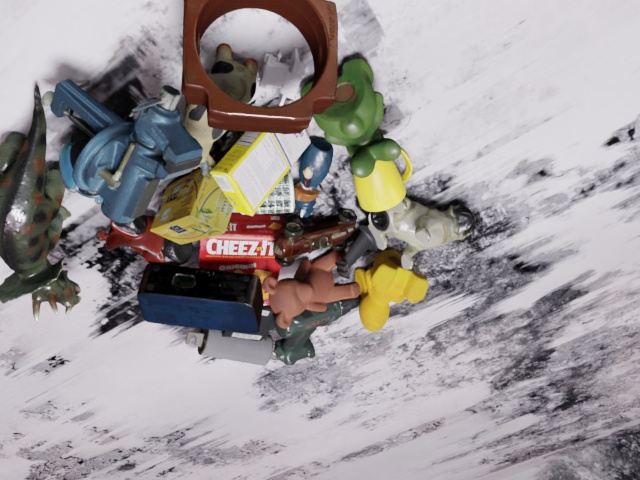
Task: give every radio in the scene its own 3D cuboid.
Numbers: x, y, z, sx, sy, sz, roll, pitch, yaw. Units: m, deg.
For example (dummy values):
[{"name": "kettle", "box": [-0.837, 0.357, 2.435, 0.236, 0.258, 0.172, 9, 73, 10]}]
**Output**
[{"name": "radio", "box": [-0.227, 0.113, 1.034, 0.230, 0.073, 0.131, 5, 145, -1]}]

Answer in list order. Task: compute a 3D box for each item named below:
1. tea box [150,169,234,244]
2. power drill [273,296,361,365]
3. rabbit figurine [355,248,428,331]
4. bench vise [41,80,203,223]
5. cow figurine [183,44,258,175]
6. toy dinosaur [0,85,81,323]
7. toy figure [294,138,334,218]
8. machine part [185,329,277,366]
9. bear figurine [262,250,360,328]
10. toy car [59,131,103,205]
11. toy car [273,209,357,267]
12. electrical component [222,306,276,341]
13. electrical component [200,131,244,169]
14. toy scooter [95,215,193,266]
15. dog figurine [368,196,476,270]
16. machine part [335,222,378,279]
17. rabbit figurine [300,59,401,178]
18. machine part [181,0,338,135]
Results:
[{"name": "tea box", "box": [-0.214, -0.055, 0.912, 0.068, 0.098, 0.170, 28, 158, -33]}, {"name": "power drill", "box": [-0.012, 0.203, 1.260, 0.232, 0.086, 0.207, -12, 151, -36]}, {"name": "rabbit figurine", "box": [0.128, 0.109, 1.159, 0.122, 0.162, 0.173, 12, 110, -24]}, {"name": "bench vise", "box": [-0.289, -0.148, 0.744, 0.241, 0.129, 0.223, 39, 130, 7]}, {"name": "cow figurine", "box": [-0.169, -0.185, 0.817, 0.085, 0.127, 0.195, 29, 122, -30]}, {"name": "toy dinosaur", "box": [-0.476, -0.030, 0.869, 0.131, 0.192, 0.404, 1, 136, -15]}, {"name": "toy figure", "box": [-0.016, -0.109, 0.974, 0.064, 0.058, 0.154, -12, 138, -35]}, {"name": "machine part", "box": [-0.204, 0.252, 1.297, 0.243, 0.079, 0.079, 17, 130, -25]}, {"name": "bear figurine", "box": [-0.019, 0.095, 1.097, 0.132, 0.120, 0.196, -23, 176, 25]}, {"name": "toy car", "box": [-0.332, -0.120, 0.882, 0.162, 0.109, 0.103, -16, 162, -10]}, {"name": "toy car", "box": [-0.002, -0.003, 1.046, 0.202, 0.053, 0.089, -13, 135, -37]}, {"name": "electrical component", "box": [-0.154, 0.172, 1.238, 0.115, 0.058, 0.134, 12, 132, -26]}, {"name": "electrical component", "box": [-0.157, -0.145, 0.896, 0.045, 0.078, 0.102, 36, 131, -27]}, {"name": "toy scooter", "box": [-0.340, 0.001, 1.011, 0.135, 0.075, 0.183, -10, 151, 28]}, {"name": "dog figurine", "box": [0.204, -0.046, 1.075, 0.190, 0.172, 0.121, -24, 161, -40]}, {"name": "machine part", "box": [0.082, 0.017, 1.096, 0.139, 0.039, 0.084, -50, 145, -21]}, {"name": "rabbit figurine", "box": [0.070, -0.181, 0.872, 0.121, 0.159, 0.170, -33, 148, 8]}, {"name": "machine part", "box": [-0.081, -0.249, 0.721, 0.201, 0.201, 0.087, 1, 174, -13]}]
